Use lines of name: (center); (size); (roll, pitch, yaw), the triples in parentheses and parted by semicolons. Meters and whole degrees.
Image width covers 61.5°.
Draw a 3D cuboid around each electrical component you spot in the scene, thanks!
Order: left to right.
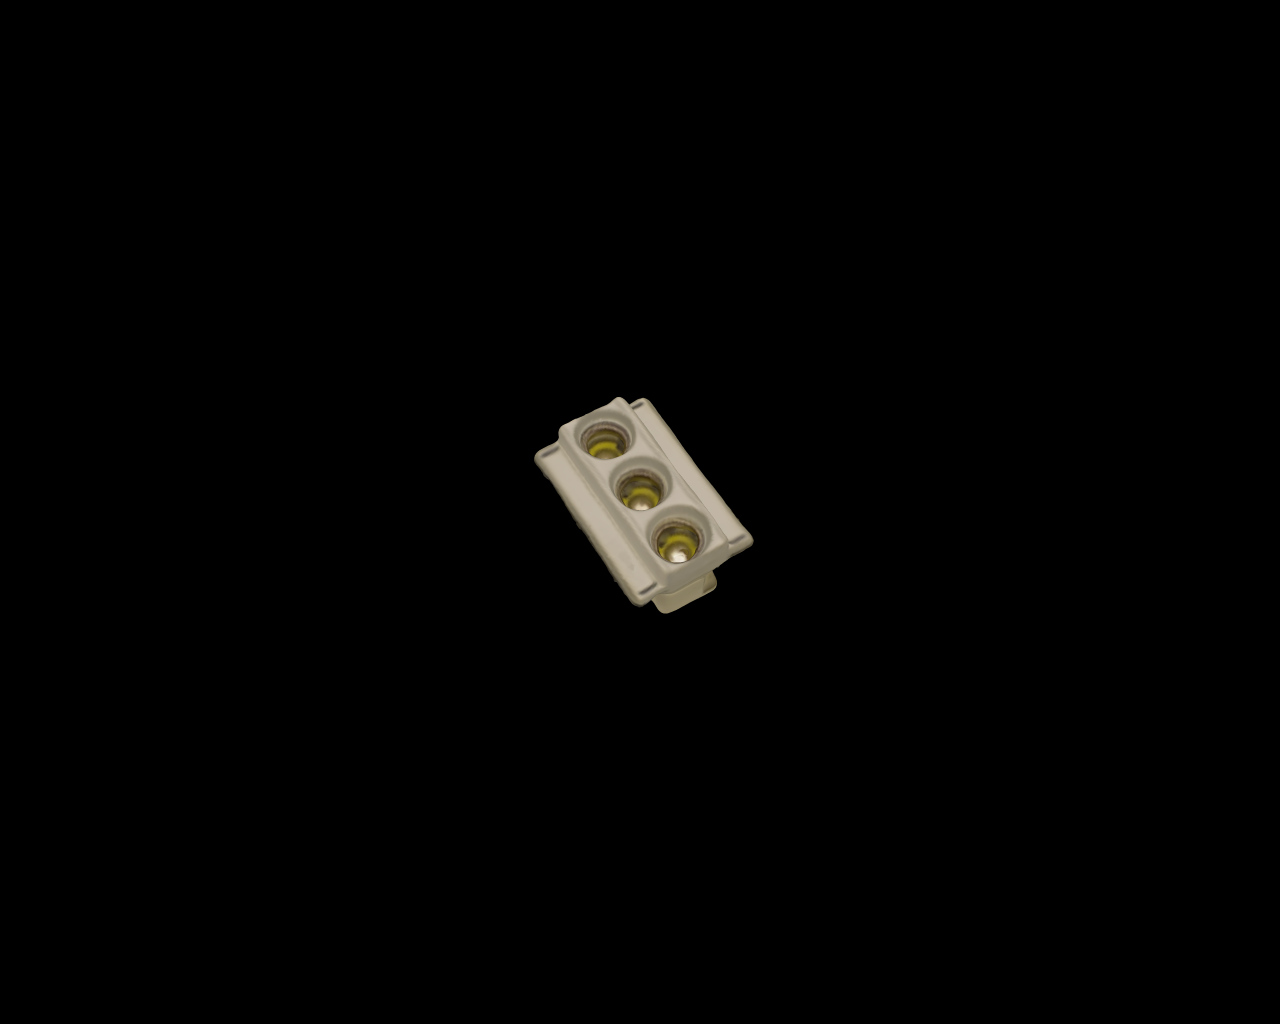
electrical component: (0.001, -0.003, 0.650); (0.079, 0.121, 0.063); (-28, -28, -16)
